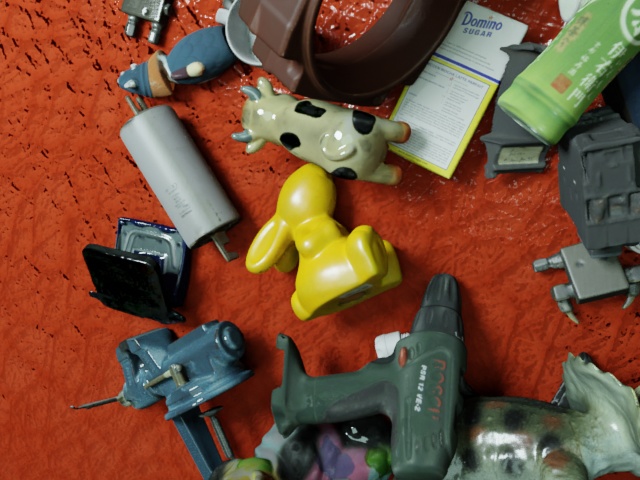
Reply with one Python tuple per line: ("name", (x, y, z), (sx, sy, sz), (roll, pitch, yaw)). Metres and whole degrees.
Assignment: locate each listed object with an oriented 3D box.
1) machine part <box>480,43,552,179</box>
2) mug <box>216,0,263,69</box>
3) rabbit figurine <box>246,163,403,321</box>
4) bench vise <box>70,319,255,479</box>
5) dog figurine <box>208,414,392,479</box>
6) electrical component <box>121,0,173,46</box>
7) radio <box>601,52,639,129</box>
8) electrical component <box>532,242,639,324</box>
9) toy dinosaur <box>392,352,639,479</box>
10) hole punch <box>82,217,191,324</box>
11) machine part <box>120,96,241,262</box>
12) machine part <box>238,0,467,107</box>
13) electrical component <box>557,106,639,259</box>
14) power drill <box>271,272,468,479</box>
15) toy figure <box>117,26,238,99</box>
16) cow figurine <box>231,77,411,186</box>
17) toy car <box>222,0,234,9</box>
("machine part", (0.214, -0.134, 0.566), (0.084, 0.039, 0.138), (-6, 114, -9))
("mug", (-0.057, -0.229, 0.608), (0.110, 0.107, 0.080), (16, 99, 17))
("rabbit figurine", (-0.001, -0.002, 0.634), (0.162, 0.122, 0.173), (-27, 76, 25))
("bench vise", (-0.163, 0.217, 0.683), (0.224, 0.129, 0.240), (-30, 82, 15))
("dog figurine", (-0.016, 0.267, 0.601), (0.192, 0.219, 0.108), (7, 102, 14))
("electrical component", (-0.218, -0.300, 0.684), (0.063, 0.021, 0.094), (20, 100, 11))
("radio", (0.397, -0.182, 0.517), (0.230, 0.073, 0.131), (-25, 89, 14))
("electrical component", (0.296, 0.043, 0.585), (0.102, 0.045, 0.078), (-23, 62, 13))
("toy dinosaur", (0.183, 0.230, 0.562), (0.405, 0.131, 0.192), (-15, 51, 29))
("hole punch", (-0.232, 0.038, 0.706), (0.142, 0.092, 0.115), (11, 128, 10))
("machine part", (-0.174, -0.077, 0.671), (0.079, 0.079, 0.243), (-32, 88, 16))
("machine part", (0.043, -0.228, 0.495), (0.087, 0.201, 0.201), (50, 126, 27))
("electrical component", (0.276, -0.052, 0.531), (0.058, 0.115, 0.134), (-8, 113, 17))
("power drill", (0.056, 0.140, 0.592), (0.207, 0.085, 0.232), (-1, 54, 8))
("toy figure", (-0.177, -0.212, 0.663), (0.155, 0.064, 0.057), (-19, 107, 15))
("cow figurine", (-0.011, -0.119, 0.594), (0.195, 0.127, 0.085), (32, 112, 45))
("toy car", (-0.118, -0.353, 0.638), (0.089, 0.053, 0.202), (-39, 88, 19))
